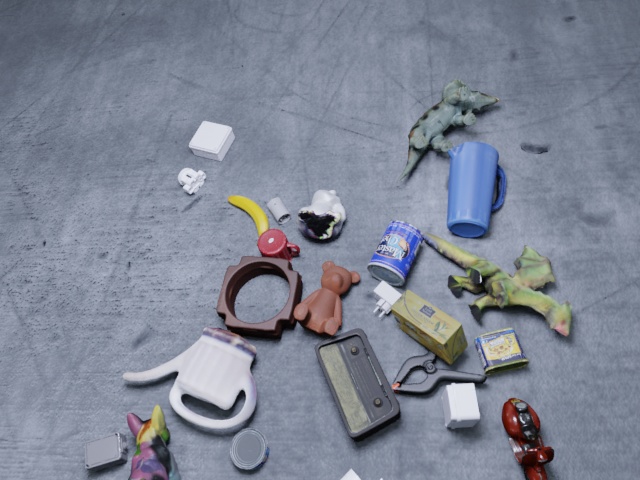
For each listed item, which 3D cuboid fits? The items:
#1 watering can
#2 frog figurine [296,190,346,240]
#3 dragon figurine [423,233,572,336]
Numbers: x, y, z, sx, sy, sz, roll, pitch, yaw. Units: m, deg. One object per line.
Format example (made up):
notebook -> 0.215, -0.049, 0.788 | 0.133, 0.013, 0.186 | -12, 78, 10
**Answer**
watering can -> -0.298, 0.315, 1.258 | 0.349, 0.102, 0.228 | 18, 64, 18
frog figurine -> 0.004, -0.073, 1.458 | 0.137, 0.121, 0.162 | -14, 23, 10
dragon figurine -> 0.460, 0.080, 1.294 | 0.244, 0.119, 0.419 | -14, 46, -19
